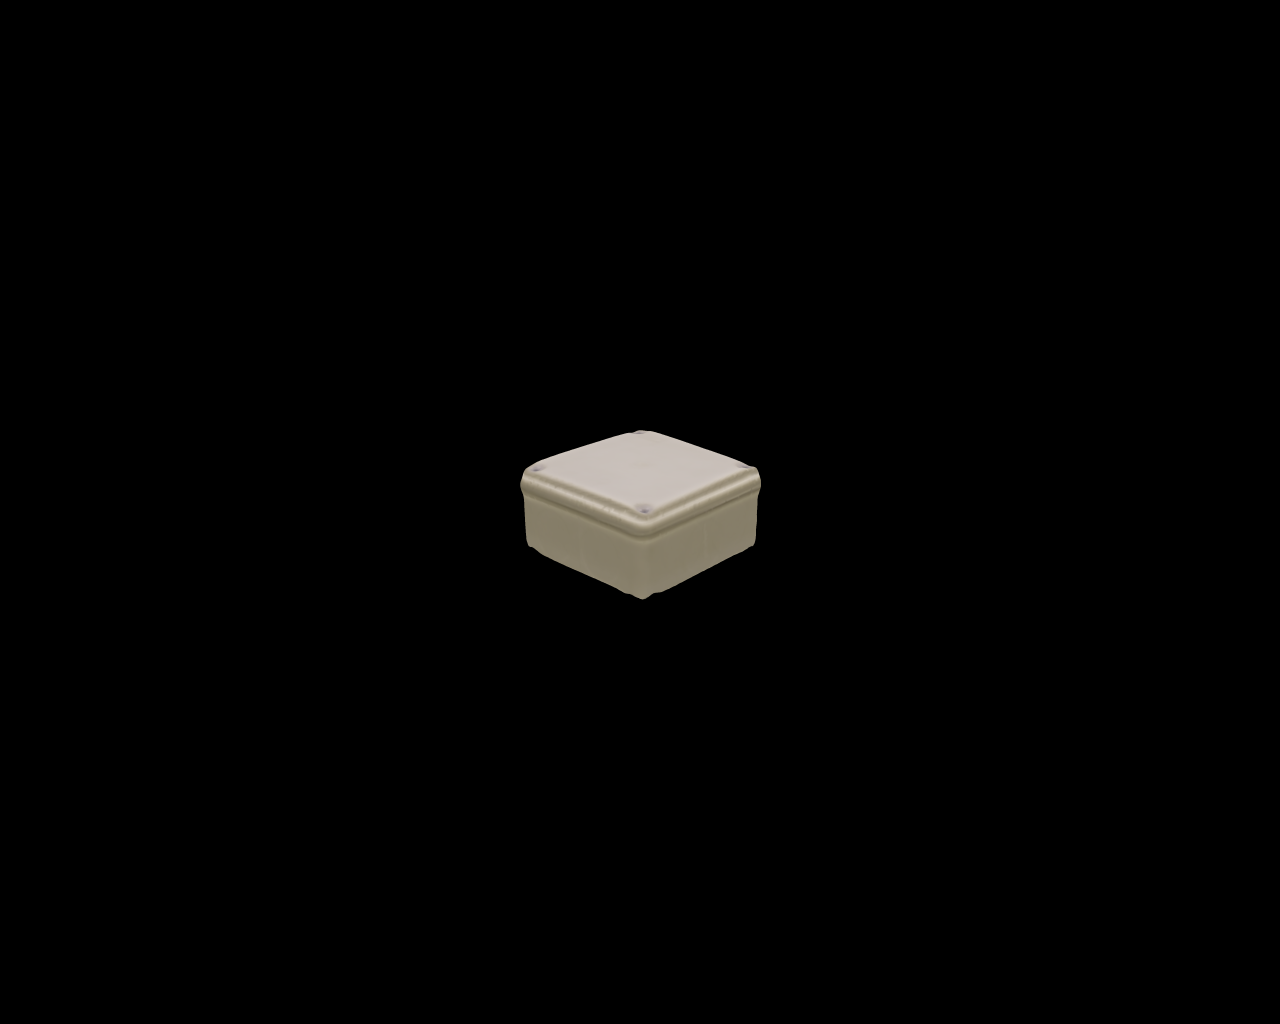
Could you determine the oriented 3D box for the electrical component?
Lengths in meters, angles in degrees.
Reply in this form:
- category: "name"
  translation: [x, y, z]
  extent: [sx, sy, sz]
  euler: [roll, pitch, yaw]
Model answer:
- category: "electrical component"
  translation: [0.001, -0.003, 0.650]
  extent: [0.109, 0.056, 0.109]
  euler: [22, 32, 40]
